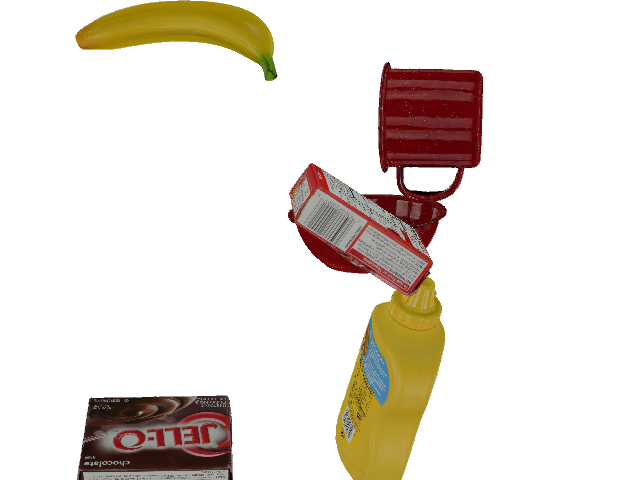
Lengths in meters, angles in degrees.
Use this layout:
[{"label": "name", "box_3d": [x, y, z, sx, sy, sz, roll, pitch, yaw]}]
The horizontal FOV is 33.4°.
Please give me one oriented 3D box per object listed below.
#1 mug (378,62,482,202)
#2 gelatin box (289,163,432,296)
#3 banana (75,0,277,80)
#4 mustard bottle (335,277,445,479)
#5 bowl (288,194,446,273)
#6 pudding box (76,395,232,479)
[{"label": "mug", "box_3d": [0.093, -0.090, 0.894, 0.081, 0.117, 0.093, 2, -7, 10]}, {"label": "gelatin box", "box_3d": [0.024, -0.008, 0.673, 0.089, 0.030, 0.073, 33, 11, -12]}, {"label": "banana", "box_3d": [-0.122, -0.188, 0.959, 0.198, 0.037, 0.069, 11, 47, 17]}, {"label": "mustard bottle", "box_3d": [0.060, 0.108, 0.878, 0.058, 0.192, 0.096, 5, 35, -13]}, {"label": "bowl", "box_3d": [0.048, -0.005, 1.086, 0.162, 0.055, 0.162, -3, 14, 0]}, {"label": "pudding box", "box_3d": [-0.123, 0.158, 0.810, 0.113, 0.039, 0.090, -2, 26, -5]}]
